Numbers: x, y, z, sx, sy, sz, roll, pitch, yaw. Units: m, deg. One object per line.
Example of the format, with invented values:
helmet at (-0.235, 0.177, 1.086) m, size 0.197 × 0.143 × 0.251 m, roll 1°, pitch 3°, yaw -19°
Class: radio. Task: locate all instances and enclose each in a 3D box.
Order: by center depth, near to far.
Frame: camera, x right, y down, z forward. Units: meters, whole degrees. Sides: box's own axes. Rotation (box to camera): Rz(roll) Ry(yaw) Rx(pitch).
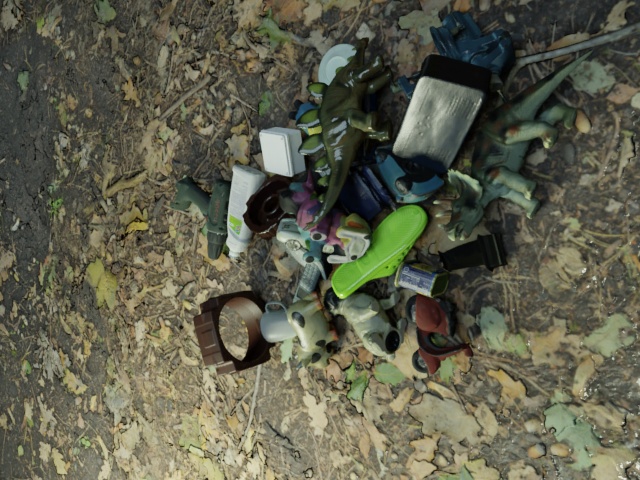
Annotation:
radio at (0.232, -0.243, 1.059) m, size 0.131 × 0.073 × 0.229 m, roll 20°, pitch 145°, yaw 4°

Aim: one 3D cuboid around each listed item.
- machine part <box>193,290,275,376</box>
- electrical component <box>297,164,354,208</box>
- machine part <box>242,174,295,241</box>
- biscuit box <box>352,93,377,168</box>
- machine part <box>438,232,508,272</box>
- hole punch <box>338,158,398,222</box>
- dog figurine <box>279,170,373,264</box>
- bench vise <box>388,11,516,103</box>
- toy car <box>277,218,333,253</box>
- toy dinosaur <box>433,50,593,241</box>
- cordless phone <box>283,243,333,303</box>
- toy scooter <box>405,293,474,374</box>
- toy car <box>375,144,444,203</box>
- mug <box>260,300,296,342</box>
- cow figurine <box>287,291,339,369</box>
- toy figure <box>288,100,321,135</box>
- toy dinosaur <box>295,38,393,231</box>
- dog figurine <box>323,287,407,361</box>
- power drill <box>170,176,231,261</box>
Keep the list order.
machine part at (-0.224, 0.242, 1.412) m, size 0.087 × 0.201 × 0.201 m, roll -24°, pitch 79°, yaw 37°
electrical component at (0.025, -0.139, 1.311) m, size 0.134 × 0.058 × 0.115 m, roll -37°, pitch 74°, yaw 30°
machine part at (-0.114, -0.081, 1.364) m, size 0.179 × 0.056 × 0.179 m, roll -22°, pitch 48°, yaw 26°
biscuit box at (0.091, -0.273, 1.235) m, size 0.063 × 0.059 × 0.202 m, roll -7°, pitch 76°, yaw 35°
machine part at (0.319, 0.033, 1.129) m, size 0.139 × 0.039 × 0.084 m, roll -14°, pitch 90°, yaw 33°
hole punch at (0.098, -0.099, 1.202) m, size 0.092 × 0.116 × 0.142 m, roll -33°, pitch 85°, yaw -4°
dog figurine at (0.009, -0.059, 1.220) m, size 0.108 × 0.191 × 0.219 m, roll 103°, pitch 160°, yaw -45°
bench vise at (0.261, -0.349, 1.090) m, size 0.241 × 0.128 × 0.224 m, roll -28°, pitch 68°, yaw 14°
toy car at (-0.003, -0.004, 1.275) m, size 0.202 × 0.073 × 0.056 m, roll 11°, pitch 128°, yaw -3°
toy dinosaur at (0.363, -0.180, 1.049) m, size 0.192 × 0.131 × 0.404 m, roll 26°, pitch 100°, yaw 30°
cordless phone at (-0.048, 0.081, 1.359) m, size 0.147 × 0.088 × 0.184 m, roll 34°, pitch 114°, yaw 29°
toy scooter at (0.259, 0.200, 1.156) m, size 0.135 × 0.075 × 0.183 m, roll -5°, pitch 93°, yaw 35°
toy car at (0.183, -0.135, 1.177) m, size 0.162 × 0.109 × 0.102 m, roll 50°, pitch 148°, yaw 26°
mug at (-0.092, 0.207, 1.394) m, size 0.107 × 0.081 × 0.109 m, roll -11°, pitch 98°, yaw 26°
cow figurine at (-0.023, 0.235, 1.316) m, size 0.127 × 0.085 × 0.194 m, roll -23°, pitch 113°, yaw 2°
toy figure at (0.005, -0.282, 1.306) m, size 0.180 × 0.089 × 0.082 m, roll 40°, pitch 133°, yaw 37°
toy dinosaur at (0.051, -0.243, 1.151) m, size 0.199 × 0.105 × 0.471 m, roll -4°, pitch 66°, yaw 31°
dog figurine at (0.095, 0.192, 1.267) m, size 0.191 × 0.121 × 0.172 m, roll -3°, pitch 88°, yaw 49°
power drill at (-0.339, -0.080, 1.552) m, size 0.208 × 0.086 × 0.231 m, roll 30°, pitch 109°, yaw 34°
